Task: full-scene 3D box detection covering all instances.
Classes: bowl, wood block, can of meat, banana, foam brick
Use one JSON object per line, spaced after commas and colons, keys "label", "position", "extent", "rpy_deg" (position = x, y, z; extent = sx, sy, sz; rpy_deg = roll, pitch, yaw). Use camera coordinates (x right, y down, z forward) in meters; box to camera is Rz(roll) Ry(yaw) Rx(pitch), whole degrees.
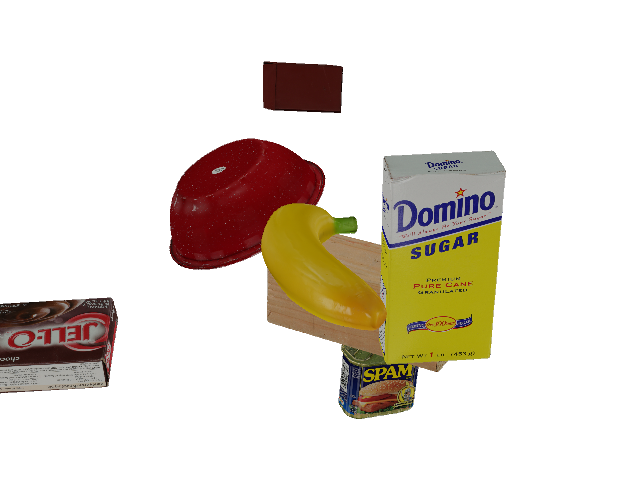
{"label": "bowl", "position": [-0.080, -0.045, 0.979], "extent": [0.162, 0.055, 0.162], "rpy_deg": [-22, 30, 13]}
{"label": "wood block", "position": [0.052, 0.060, 1.159], "extent": [0.206, 0.091, 0.090], "rpy_deg": [15, 27, 26]}
{"label": "can of meat", "position": [0.075, 0.175, 1.360], "extent": [0.102, 0.084, 0.057], "rpy_deg": [-5, 26, -21]}
{"label": "banana", "position": [-0.003, 0.008, 0.673], "extent": [0.069, 0.037, 0.198], "rpy_deg": [-2, 19, -2]}
{"label": "foam brick", "position": [-0.020, -0.167, 1.163], "extent": [0.078, 0.051, 0.053], "rpy_deg": [0, 11, -17]}

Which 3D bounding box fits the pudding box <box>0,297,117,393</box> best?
{"label": "pudding box", "position": [-0.243, 0.094, 0.960], "extent": [0.113, 0.039, 0.090], "rpy_deg": [-5, 33, -2]}

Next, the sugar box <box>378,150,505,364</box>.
{"label": "sugar box", "position": [0.097, 0.016, 0.872], "extent": [0.093, 0.176, 0.048], "rpy_deg": [-4, 31, -5]}
